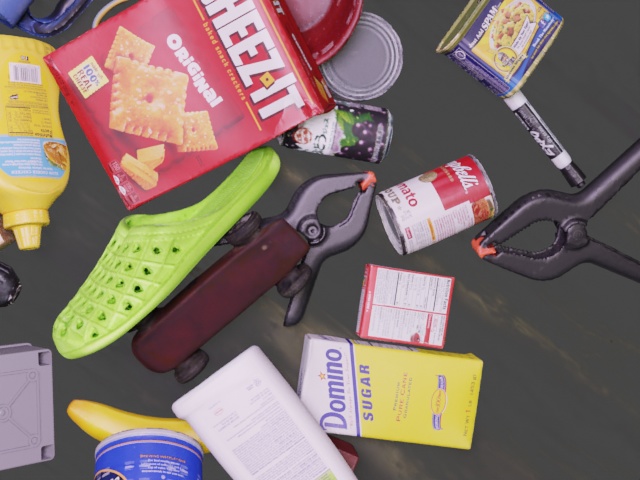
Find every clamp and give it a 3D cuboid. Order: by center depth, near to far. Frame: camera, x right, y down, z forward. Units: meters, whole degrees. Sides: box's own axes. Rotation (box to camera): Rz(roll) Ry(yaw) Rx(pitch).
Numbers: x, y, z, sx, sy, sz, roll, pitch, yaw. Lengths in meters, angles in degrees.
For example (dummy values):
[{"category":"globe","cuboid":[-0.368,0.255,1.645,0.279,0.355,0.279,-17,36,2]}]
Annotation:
[{"category":"clamp","cuboid":[-0.007,0.001,1.048,0.171,0.039,0.120,-32,103,2]},{"category":"clamp","cuboid":[0.258,-0.021,1.074,0.210,0.036,0.164,-4,106,-5]}]

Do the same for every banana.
[{"category":"banana","cuboid":[-0.143,0.178,1.040,0.197,0.037,0.069,-7,80,-8]}]

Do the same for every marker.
[{"category":"marker","cuboid":[0.230,-0.101,1.083,0.020,0.020,0.121,-40,97,-4]}]

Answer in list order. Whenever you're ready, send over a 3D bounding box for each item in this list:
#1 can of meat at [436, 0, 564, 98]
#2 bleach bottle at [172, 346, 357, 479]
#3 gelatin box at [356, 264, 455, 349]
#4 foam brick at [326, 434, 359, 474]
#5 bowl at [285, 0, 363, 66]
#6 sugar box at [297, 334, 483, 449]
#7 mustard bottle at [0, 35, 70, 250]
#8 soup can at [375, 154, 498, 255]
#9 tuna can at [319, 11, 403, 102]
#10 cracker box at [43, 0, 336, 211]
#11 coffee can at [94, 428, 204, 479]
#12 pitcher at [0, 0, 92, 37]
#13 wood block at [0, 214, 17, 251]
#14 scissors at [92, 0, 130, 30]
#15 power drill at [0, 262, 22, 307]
[{"category":"can of meat","cuboid":[0.179,-0.203,1.053,0.084,0.057,0.102,36,88,-9]},{"category":"bleach bottle","cuboid":[-0.025,0.226,0.991,0.102,0.068,0.251,-36,88,0]},{"category":"gelatin box","cuboid":[0.085,0.066,1.067,0.089,0.030,0.073,8,90,-8]},{"category":"foam brick","cuboid":[-0.003,0.232,1.051,0.051,0.053,0.078,25,89,-8]},{"category":"bowl","cuboid":[-0.034,-0.237,1.001,0.162,0.055,0.162,3,104,10]},{"category":"sugar box","cuboid":[0.067,0.150,1.060,0.176,0.048,0.093,7,92,-9]},{"category":"mustard bottle","cuboid":[-0.275,-0.086,0.971,0.096,0.058,0.191,-1,80,-51]},{"category":"soup can","cuboid":[0.114,-0.034,1.046,0.102,0.068,0.068,-23,95,-6]},{"category":"tuna can","cuboid":[0.036,-0.179,1.047,0.086,0.034,0.086,0,93,-7]},{"category":"cracker box","cuboid":[-0.118,-0.145,0.974,0.214,0.072,0.164,-25,98,15]},{"category":"coffee can","cuboid":[-0.158,0.258,0.974,0.102,0.103,0.140,1,52,-8]},{"category":"pitcher","cuboid":[-0.245,-0.313,0.966,0.145,0.149,0.243,40,84,8]},{"category":"wood block","cuboid":[-0.391,0.021,0.972,0.206,0.090,0.091,-35,96,-4]},{"category":"scissors","cuboid":[-0.119,-0.218,1.034,0.201,0.016,0.096,-19,97,-6]},{"category":"power drill","cuboid":[-0.370,0.069,0.903,0.184,0.057,0.187,26,86,-3]}]
